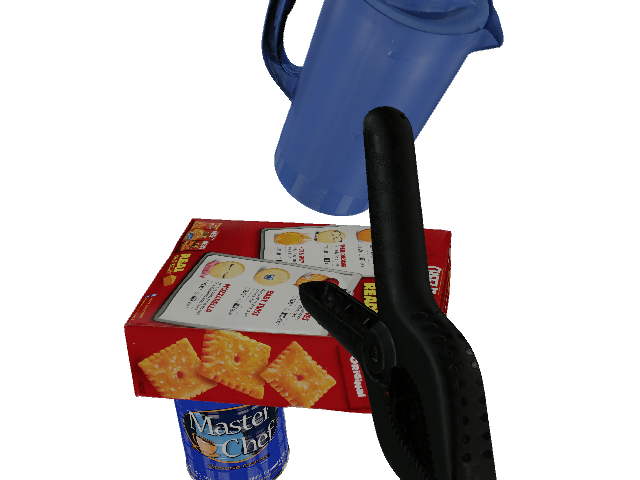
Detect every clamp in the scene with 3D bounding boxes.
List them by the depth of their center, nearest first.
[{"bbox_3d":[0.043,0.046,0.548,0.036,0.165,0.210,-6,47,-21],"label":"clamp"}]

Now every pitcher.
[{"bbox_3d":[0.032,-0.140,0.923,0.144,0.149,0.243,-12,-33,-32],"label":"pitcher"}]

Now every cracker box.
[{"bbox_3d":[-0.016,0.053,0.793,0.214,0.072,0.164,3,29,11],"label":"cracker box"}]

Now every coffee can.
[{"bbox_3d":[-0.086,0.154,1.004,0.103,0.140,0.103,-3,35,2],"label":"coffee can"}]
